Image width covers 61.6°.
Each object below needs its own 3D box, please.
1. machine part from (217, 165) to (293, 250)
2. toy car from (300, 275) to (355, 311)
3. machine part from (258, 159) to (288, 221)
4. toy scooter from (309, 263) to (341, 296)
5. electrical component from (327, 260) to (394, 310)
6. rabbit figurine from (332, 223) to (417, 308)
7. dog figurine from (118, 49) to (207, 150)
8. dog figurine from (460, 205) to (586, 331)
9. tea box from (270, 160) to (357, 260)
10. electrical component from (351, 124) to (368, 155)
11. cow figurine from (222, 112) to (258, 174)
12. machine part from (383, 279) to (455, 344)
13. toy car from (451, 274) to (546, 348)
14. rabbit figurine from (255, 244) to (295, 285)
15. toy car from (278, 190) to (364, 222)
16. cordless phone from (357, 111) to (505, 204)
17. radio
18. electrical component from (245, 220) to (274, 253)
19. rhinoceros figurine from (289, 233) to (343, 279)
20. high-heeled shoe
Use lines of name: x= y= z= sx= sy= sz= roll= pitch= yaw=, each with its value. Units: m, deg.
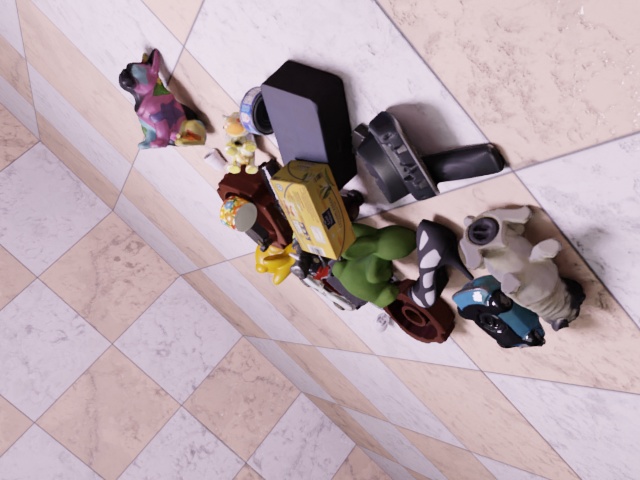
machine part: x=-0.145 y=-0.083 z=1.334 sx=0.202 sy=0.087 sz=0.200 roll=19 pitch=149 yaw=40
toy car: x=0.024 y=0.116 z=1.439 sx=0.202 sy=0.073 sz=0.056 roll=33 pitch=160 yaw=19
machine part: x=-0.087 y=-0.118 z=1.202 sx=0.139 sy=0.084 sz=0.039 roll=54 pitch=-172 yaw=-6
toy scooter: x=0.056 y=0.091 z=1.330 sx=0.135 sy=0.075 sz=0.184 roll=41 pitch=150 yaw=-22
electrical component: x=0.082 y=0.074 z=1.207 sx=0.134 sy=0.115 sz=0.058 roll=44 pitch=-162 yaw=-12
rabbit figurine: x=0.112 y=0.024 z=1.065 sx=0.159 sy=0.121 sz=0.170 roll=28 pitch=126 yaw=-16
dog figurine: x=-0.359 y=-0.320 z=1.238 sx=0.109 sy=0.191 sz=0.219 roll=16 pitch=112 yaw=52
dog figurine: x=0.311 y=0.046 z=0.831 sx=0.190 sy=0.121 sz=0.172 roll=40 pitch=-161 yaw=-45
tea box: x=-0.010 y=-0.055 z=0.972 sx=0.098 sy=0.068 sz=0.169 roll=16 pitch=139 yaw=41
electrical component: x=0.080 y=-0.163 z=0.898 sx=0.063 sy=0.021 sz=0.094 roll=37 pitch=158 yaw=13
cow figurine: x=-0.168 y=-0.220 z=1.133 sx=0.068 sy=0.098 sz=0.167 roll=-3 pitch=151 yaw=-5
machine part: x=0.223 y=0.162 z=1.224 sx=0.179 sy=0.056 sz=0.179 roll=34 pitch=156 yaw=18
toy car: x=0.315 y=0.109 z=0.909 sx=0.161 sy=0.103 sz=0.109 roll=38 pitch=154 yaw=-7
rabbit figurine: x=-0.090 y=0.033 z=1.408 sx=0.173 sy=0.162 sz=0.121 roll=-4 pitch=120 yaw=37
toy car: x=-0.001 y=-0.076 z=1.104 sx=0.202 sy=0.089 sz=0.053 roll=18 pitch=145 yaw=42
cordless phone: x=0.161 y=-0.129 z=0.782 sx=0.184 sy=0.089 sz=0.146 roll=-6 pitch=129 yaw=47
radio: x=-0.016 y=-0.191 z=0.942 sx=0.131 sy=0.073 sz=0.229 roll=30 pitch=154 yaw=29
electrical component: x=-0.162 y=-0.015 z=1.312 sx=0.102 sy=0.045 sz=0.078 roll=44 pitch=156 yaw=-6
rhinoceros figurine: x=-0.002 y=-0.003 z=1.121 sx=0.112 sy=0.190 sz=0.073 roll=13 pitch=146 yaw=16
high-heeled shoe: x=0.193 y=0.047 z=1.031 sx=0.145 sy=0.086 sz=0.248 roll=45 pitch=152 yaw=-3
